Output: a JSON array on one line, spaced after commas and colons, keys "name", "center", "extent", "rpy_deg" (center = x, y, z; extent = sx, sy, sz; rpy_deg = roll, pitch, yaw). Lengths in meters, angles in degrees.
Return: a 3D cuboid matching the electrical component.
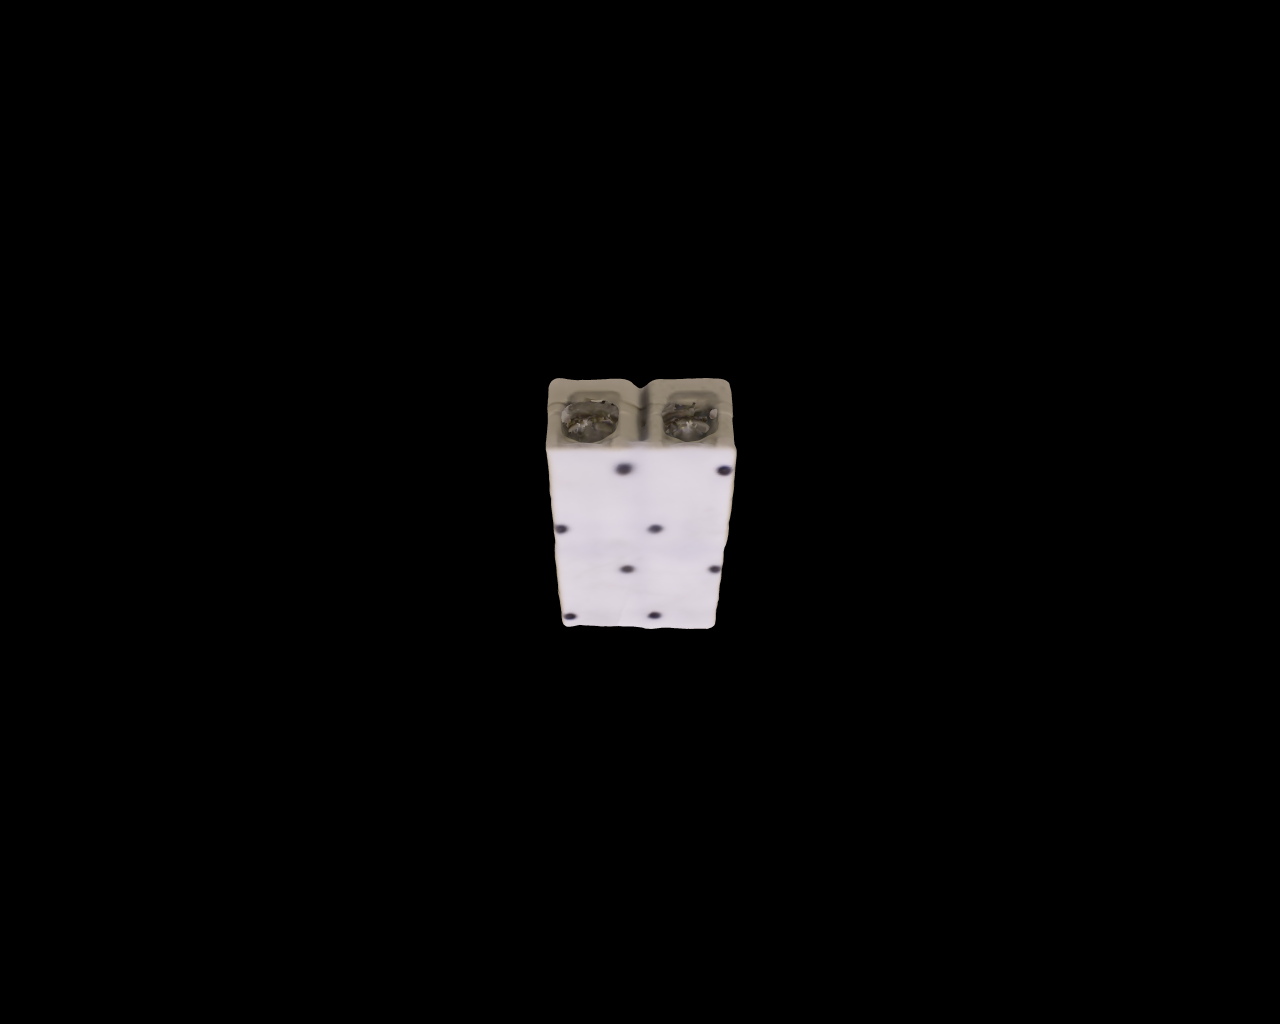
[{"name": "electrical component", "center": [0.001, -0.003, 0.650], "extent": [0.105, 0.060, 0.186], "rpy_deg": [0, -37, 0]}]
